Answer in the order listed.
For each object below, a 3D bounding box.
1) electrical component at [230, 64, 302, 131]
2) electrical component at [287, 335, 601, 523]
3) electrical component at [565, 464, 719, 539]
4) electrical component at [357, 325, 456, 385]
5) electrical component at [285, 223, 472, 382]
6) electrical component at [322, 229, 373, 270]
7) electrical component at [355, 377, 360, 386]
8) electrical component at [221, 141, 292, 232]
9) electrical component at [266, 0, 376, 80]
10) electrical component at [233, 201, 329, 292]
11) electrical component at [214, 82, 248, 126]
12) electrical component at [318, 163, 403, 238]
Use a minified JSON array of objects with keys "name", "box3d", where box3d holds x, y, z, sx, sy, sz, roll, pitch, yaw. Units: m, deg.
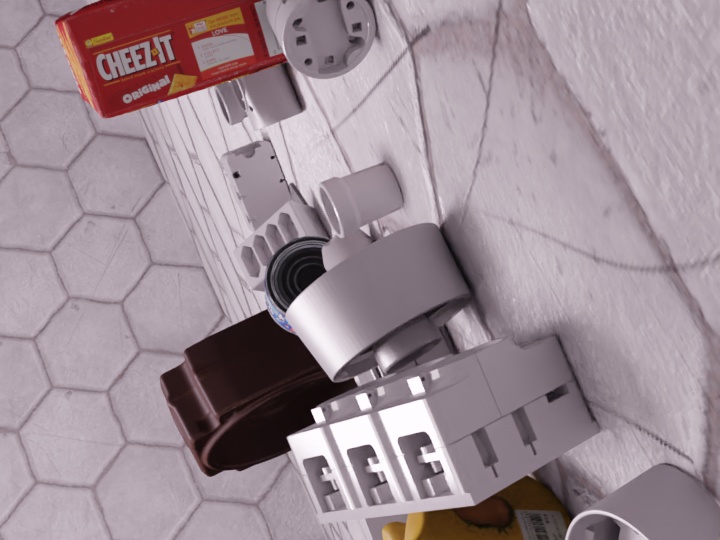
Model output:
[{"name":"electrical component","box3d":[-0.086,-0.160,0.910,0.079,0.044,0.077,-161,49,-76]},{"name":"electrical component","box3d":[0.037,0.083,0.572,0.150,0.089,0.061,-27,85,56]},{"name":"electrical component","box3d":[0.136,0.136,0.463,0.099,0.064,0.099,45,145,45]},{"name":"electrical component","box3d":[0.029,0.057,0.752,0.096,0.062,0.061,66,167,8]},{"name":"electrical component","box3d":[0.017,0.027,0.647,0.060,0.108,0.108,58,167,13]},{"name":"electrical component","box3d":[0.000,0.000,0.828,0.062,0.043,0.043,55,164,41]},{"name":"electrical component","box3d":[0.022,0.076,0.829,0.079,0.043,0.077,-12,103,47]},{"name":"electrical component","box3d":[-0.108,-0.088,1.143,0.056,0.050,0.089,-153,42,-73]},{"name":"electrical component","box3d":[-0.025,-0.146,0.623,0.047,0.055,0.055,-120,12,-49]},{"name":"electrical component","box3d":[-0.064,-0.019,1.042,0.076,0.083,0.047,12,-136,-55]},{"name":"electrical component","box3d":[-0.108,-0.161,1.004,0.040,0.046,0.040,157,90,-79]},{"name":"electrical component","box3d":[0.001,-0.048,0.719,0.040,0.046,0.040,157,90,-79]}]
